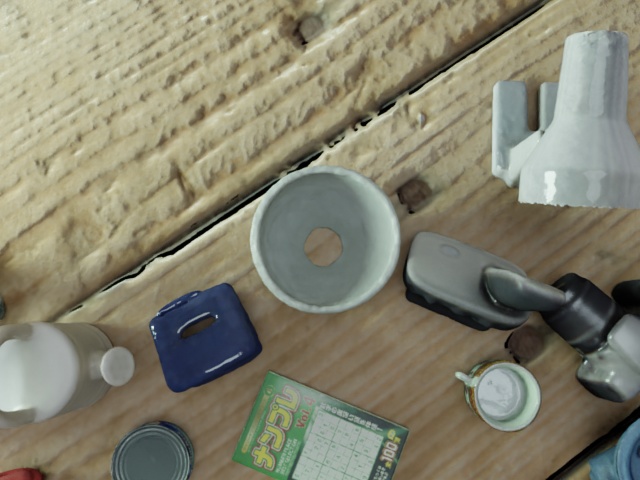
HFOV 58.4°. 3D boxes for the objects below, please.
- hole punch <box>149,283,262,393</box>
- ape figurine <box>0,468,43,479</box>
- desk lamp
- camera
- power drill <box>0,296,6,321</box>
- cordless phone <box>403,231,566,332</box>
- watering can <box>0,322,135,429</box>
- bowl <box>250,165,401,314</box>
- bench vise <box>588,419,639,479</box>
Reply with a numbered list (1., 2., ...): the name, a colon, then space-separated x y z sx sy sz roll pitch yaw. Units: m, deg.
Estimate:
1. hole punch: -0.130 0.106 0.633 0.108 0.091 0.101 -27 83 -5
2. ape figurine: -0.332 0.280 0.601 0.076 0.092 0.078 32 82 4
3. desk lamp: 0.259 -0.113 0.614 0.118 0.213 0.203 2 81 -1
4. camera: 0.329 0.089 0.641 0.137 0.101 0.143 42 83 5
5. power drill: -0.415 0.054 0.575 0.075 0.208 0.229 -30 83 -5
6. cordless phone: 0.167 0.038 0.603 0.147 0.185 0.094 18 81 2
7. watering can: -0.278 0.129 0.574 0.173 0.194 0.101 -25 82 -5
8. bowl: 0.006 0.002 0.660 0.167 0.074 0.167 0 81 -1
9. bench vise: 0.390 0.200 0.565 0.121 0.219 0.207 41 83 5
